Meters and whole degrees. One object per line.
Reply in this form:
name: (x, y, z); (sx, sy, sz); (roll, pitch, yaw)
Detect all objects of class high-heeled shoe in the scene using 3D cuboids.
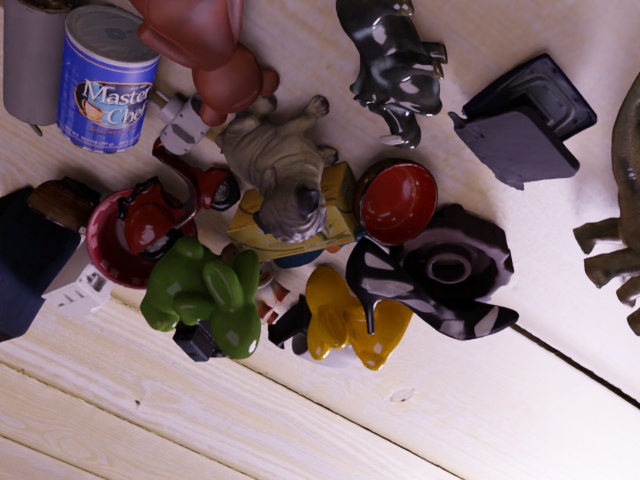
high-heeled shoe: (0.158, 0.060, 0.744); (0.249, 0.086, 0.145); (-3, 105, -7)

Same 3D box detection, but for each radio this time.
radio: (-0.484, 0.040, 0.840); (0.073, 0.230, 0.131); (-15, 132, 28)

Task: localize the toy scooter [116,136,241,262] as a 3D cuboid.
toy scooter: (-0.216, -0.064, 0.753); (0.184, 0.075, 0.135); (-37, 108, 1)

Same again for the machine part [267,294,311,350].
machine part: (-0.042, 0.143, 0.928); (0.039, 0.084, 0.139); (20, 140, -34)

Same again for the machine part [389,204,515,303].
machine part: (0.184, 0.030, 0.774); (0.179, 0.056, 0.179); (7, 136, 7)

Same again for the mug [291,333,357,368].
mug: (0.023, 0.179, 0.950); (0.107, 0.081, 0.109); (32, 128, -29)

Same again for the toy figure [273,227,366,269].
toy figure: (-0.002, -0.002, 0.791); (0.154, 0.064, 0.057); (-22, 87, 25)

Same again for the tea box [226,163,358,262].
tea box: (-0.033, -0.035, 0.739); (0.170, 0.098, 0.068); (-15, 128, 25)

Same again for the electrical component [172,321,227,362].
electrical component: (-0.196, 0.139, 0.923); (0.058, 0.134, 0.114); (-11, 131, 28)

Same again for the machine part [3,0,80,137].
machine part: (-0.341, -0.226, 0.651); (0.079, 0.079, 0.243); (25, 135, -10)

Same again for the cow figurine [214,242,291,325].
cow figurine: (-0.116, 0.072, 0.867); (0.127, 0.085, 0.194); (38, 147, 9)

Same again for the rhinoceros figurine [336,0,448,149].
rhinoceros figurine: (0.079, -0.184, 0.582); (0.112, 0.073, 0.190); (-12, 129, 23)

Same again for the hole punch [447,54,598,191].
hole punch: (0.229, -0.129, 0.600); (0.142, 0.092, 0.116); (36, 162, -23)

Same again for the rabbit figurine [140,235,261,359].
rabbit figurine: (-0.137, 0.079, 0.736); (0.170, 0.121, 0.159); (39, 120, 19)

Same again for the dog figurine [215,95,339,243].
dog figurine: (-0.067, -0.078, 0.642); (0.172, 0.191, 0.121); (-7, 130, 23)

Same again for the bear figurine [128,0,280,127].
bear figurine: (-0.126, -0.228, 0.586); (0.120, 0.132, 0.195); (-33, 158, -1)

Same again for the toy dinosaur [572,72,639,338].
toy dinosaur: (0.417, -0.012, 0.645); (0.198, 0.105, 0.470); (-31, 129, 27)

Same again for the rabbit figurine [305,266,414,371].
rabbit figurine: (0.041, 0.121, 0.852); (0.173, 0.162, 0.122); (42, 144, -1)
